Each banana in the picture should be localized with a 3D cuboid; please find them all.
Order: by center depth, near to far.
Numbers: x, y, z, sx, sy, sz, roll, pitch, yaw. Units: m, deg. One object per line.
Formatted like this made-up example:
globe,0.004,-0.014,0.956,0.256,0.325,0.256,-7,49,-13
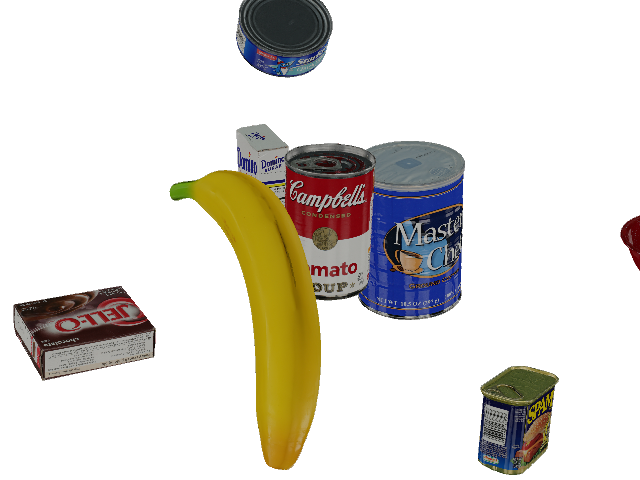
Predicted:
banana,-0.033,0.029,0.611,0.037,0.198,0.070,5,-39,-39

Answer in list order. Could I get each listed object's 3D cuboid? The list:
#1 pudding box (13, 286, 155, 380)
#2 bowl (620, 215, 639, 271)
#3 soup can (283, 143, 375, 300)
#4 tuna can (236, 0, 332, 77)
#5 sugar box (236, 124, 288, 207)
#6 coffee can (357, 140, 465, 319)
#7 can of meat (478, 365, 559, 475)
pudding box,-0.225,0.086,1.017,0.113,0.039,0.090,-12,30,-28
bowl,0.404,0.020,1.147,0.162,0.055,0.162,-2,24,1
soup can,0.005,-0.015,0.805,0.068,0.102,0.068,1,24,-1
tuna can,-0.034,-0.191,0.974,0.086,0.086,0.034,0,-31,-12
sugar box,-0.070,-0.044,1.304,0.048,0.176,0.093,-11,26,-17
coffee can,0.084,-0.011,1.012,0.103,0.140,0.103,-2,28,1
can of meat,0.207,0.189,1.123,0.058,0.084,0.101,12,17,31
